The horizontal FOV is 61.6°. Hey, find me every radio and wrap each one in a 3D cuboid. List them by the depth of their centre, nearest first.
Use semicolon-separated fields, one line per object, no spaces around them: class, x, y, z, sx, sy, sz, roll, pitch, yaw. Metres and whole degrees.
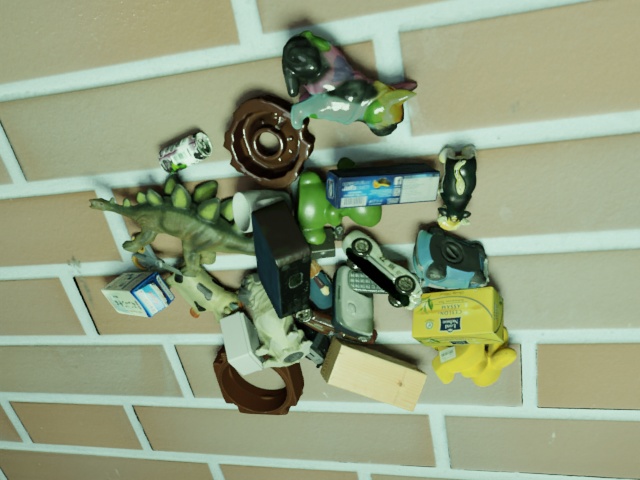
radio;-0.073;0.046;1.045;0.073;0.131;0.229;-21;146;-16

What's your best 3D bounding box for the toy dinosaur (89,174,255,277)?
toy dinosaur;-0.255;-0.024;1.147;0.471;0.105;0.198;18;118;-8

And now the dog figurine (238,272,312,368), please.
dog figurine;-0.104;0.176;1.213;0.121;0.191;0.172;-21;143;-6

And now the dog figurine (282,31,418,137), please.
dog figurine;0.057;-0.270;0.928;0.219;0.108;0.191;-3;115;12

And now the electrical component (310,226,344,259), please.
electrical component;-0.001;-0.003;1.106;0.102;0.078;0.045;-2;136;1

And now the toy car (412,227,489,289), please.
toy car;0.247;0.049;1.063;0.162;0.109;0.103;15;148;-13

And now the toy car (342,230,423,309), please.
toy car;0.124;0.061;1.079;0.202;0.056;0.073;41;151;18

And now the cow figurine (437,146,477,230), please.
cow figurine;0.251;-0.080;0.983;0.068;0.098;0.167;2;119;7

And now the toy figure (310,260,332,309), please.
toy figure;-0.017;0.079;1.164;0.064;0.058;0.154;-11;118;33

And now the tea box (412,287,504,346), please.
tea box;0.276;0.156;1.079;0.170;0.098;0.068;-12;146;33

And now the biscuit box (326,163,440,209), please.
biscuit box;0.113;-0.099;0.972;0.203;0.063;0.059;-5;114;-18

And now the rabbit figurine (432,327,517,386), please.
rabbit figurine;0.335;0.246;1.151;0.162;0.122;0.173;-34;120;18

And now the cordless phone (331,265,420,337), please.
cordless phone;0.117;0.128;1.114;0.184;0.147;0.088;0;145;5

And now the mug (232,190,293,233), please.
mug;-0.105;-0.067;1.062;0.109;0.107;0.081;-30;77;54

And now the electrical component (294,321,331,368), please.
electrical component;-0.017;0.240;1.248;0.119;0.048;0.075;45;139;-17

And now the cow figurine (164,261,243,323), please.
cow figurine;-0.256;0.123;1.242;0.127;0.085;0.195;-34;104;34

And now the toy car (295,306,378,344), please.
toy car;0.029;0.188;1.193;0.202;0.089;0.053;16;87;4

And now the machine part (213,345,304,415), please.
machine part;-0.151;0.334;1.327;0.202;0.087;0.200;-3;117;15

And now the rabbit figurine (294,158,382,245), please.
rabbit figurine;0.040;-0.079;1.051;0.170;0.121;0.158;4;114;-8

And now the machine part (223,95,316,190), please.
machine part;-0.097;-0.190;1.039;0.180;0.056;0.179;6;118;12
